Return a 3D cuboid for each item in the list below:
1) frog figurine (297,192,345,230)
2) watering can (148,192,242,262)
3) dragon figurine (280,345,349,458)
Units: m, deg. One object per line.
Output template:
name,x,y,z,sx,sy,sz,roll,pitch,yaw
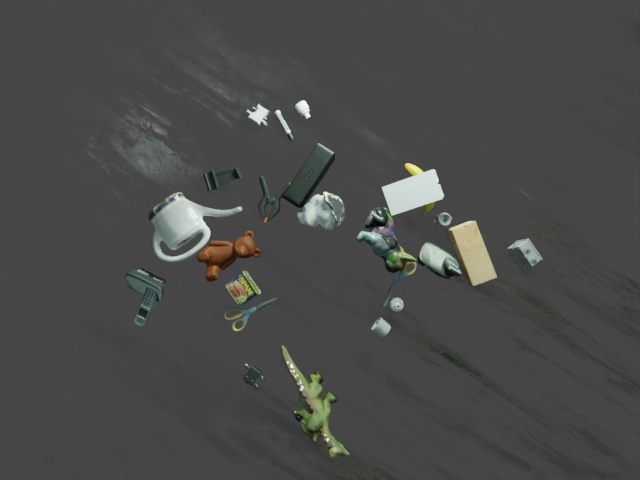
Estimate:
frog figurine,0.006,-0.092,1.834,0.157,0.125,0.137,-30,98,38
watering can,-0.465,-0.076,1.836,0.347,0.104,0.225,-37,87,2
dragon figurine,-0.038,0.558,1.739,0.122,0.244,0.410,-38,90,7
